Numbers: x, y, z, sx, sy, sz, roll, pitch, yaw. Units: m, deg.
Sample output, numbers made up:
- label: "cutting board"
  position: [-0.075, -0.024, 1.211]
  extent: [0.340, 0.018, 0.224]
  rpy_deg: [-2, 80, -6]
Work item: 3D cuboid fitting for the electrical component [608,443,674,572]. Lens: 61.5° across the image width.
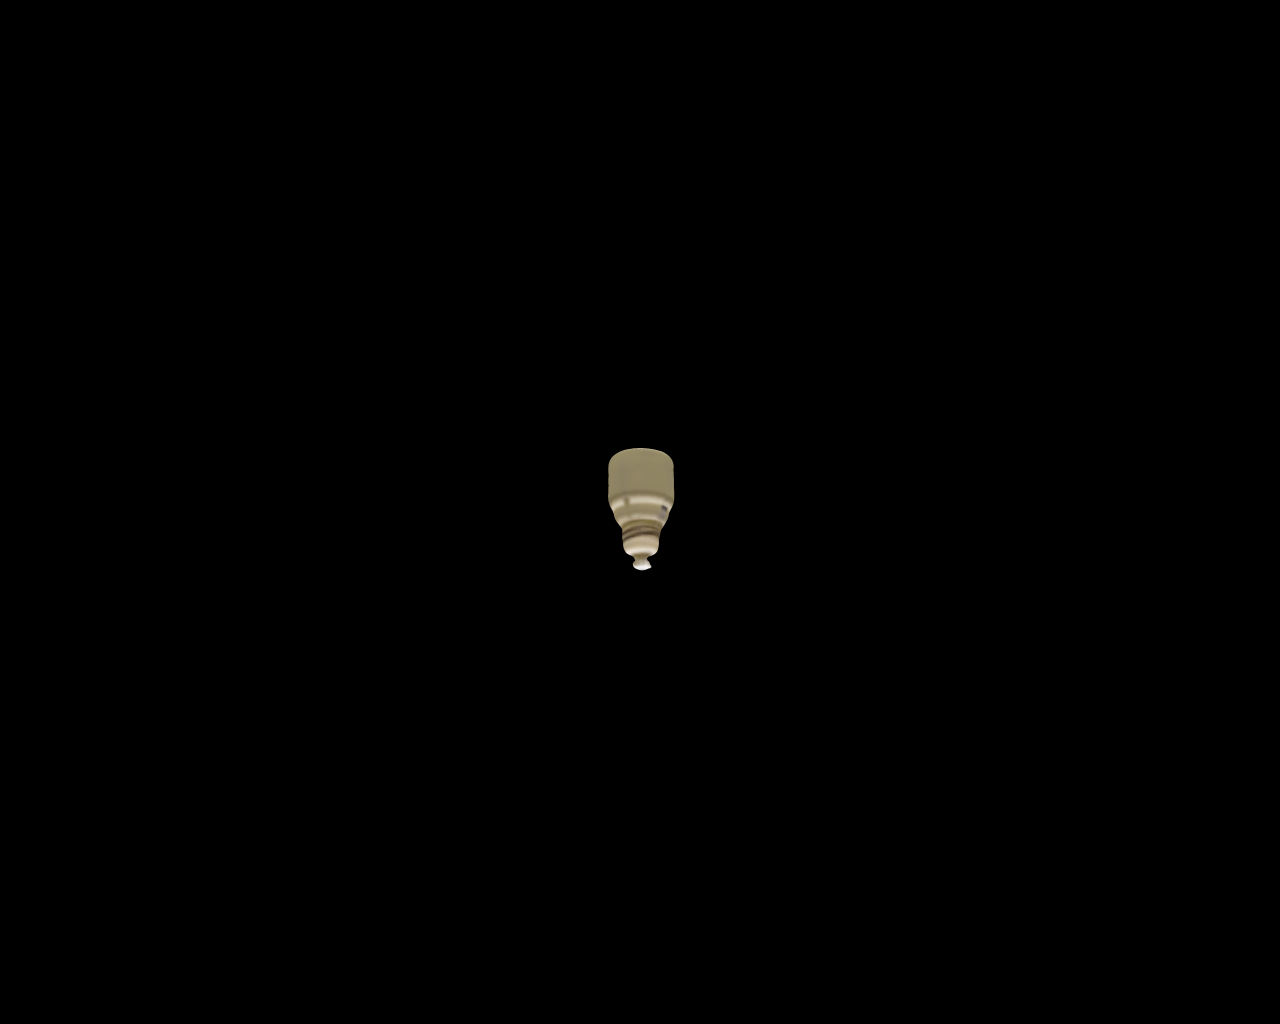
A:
- label: "electrical component"
  position: [0.001, -0.003, 0.650]
  extent: [0.040, 0.078, 0.040]
  rpy_deg: [0, -20, 0]
